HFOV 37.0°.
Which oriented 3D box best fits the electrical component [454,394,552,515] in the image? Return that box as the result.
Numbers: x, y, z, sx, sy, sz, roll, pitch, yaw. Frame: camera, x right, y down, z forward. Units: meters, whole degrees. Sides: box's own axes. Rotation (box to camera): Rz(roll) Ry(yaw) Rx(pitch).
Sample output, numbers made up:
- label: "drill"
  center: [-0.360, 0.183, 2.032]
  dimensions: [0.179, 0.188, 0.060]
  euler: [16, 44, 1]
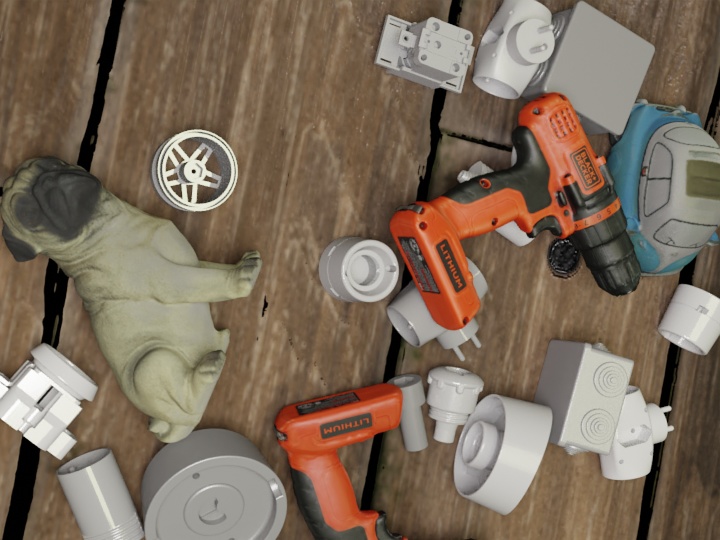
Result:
- label: "electrical component"
  center: [0.123, 0.155, 0.908]
  dimensions: [0.064, 0.099, 0.099]
  euler: [21, 84, -15]

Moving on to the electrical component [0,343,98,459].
- label: "electrical component"
  center: [-0.230, 0.091, 0.784]
  dimensions: [0.078, 0.058, 0.057]
  euler: [43, 80, -18]

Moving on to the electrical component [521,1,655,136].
- label: "electrical component"
  center: [0.199, -0.175, 0.949]
  dimensions: [0.100, 0.048, 0.099]
  euler: [25, 83, -21]

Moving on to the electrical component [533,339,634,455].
- label: "electrical component"
  center: [0.190, 0.110, 0.931]
  dimensions: [0.048, 0.100, 0.099]
  euler: [17, 86, -9]

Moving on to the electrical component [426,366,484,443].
- label: "electrical component"
  center: [0.077, 0.115, 0.915]
  dimensions: [0.048, 0.048, 0.062]
  euler: [9, 97, -22]

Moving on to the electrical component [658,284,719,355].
- label: "electrical component"
  center: [0.311, 0.047, 1.001]
  dimensions: [0.055, 0.055, 0.047]
  euler: [33, 84, -20]

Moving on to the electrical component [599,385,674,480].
- label: "electrical component"
  center: [0.254, 0.144, 0.987]
  dimensions: [0.079, 0.043, 0.077]
  euler: [-11, 96, -21]

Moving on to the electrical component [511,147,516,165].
- label: "electrical component"
  center: [0.167, -0.098, 0.942]
  dimensions: [0.055, 0.045, 0.045]
  euler: [7, 89, -23]

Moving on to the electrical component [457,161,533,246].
- label: "electrical component"
  center: [0.117, -0.060, 0.924]
  dimensions: [0.081, 0.043, 0.043]
  euler: [33, 80, -20]

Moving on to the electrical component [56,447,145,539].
- label: "electrical component"
  center: [-0.193, 0.180, 0.809]
  dimensions: [0.043, 0.043, 0.081]
  euler: [-23, 100, -19]

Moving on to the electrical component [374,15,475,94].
- label: "electrical component"
  center: [0.058, -0.178, 0.885]
  dimensions: [0.081, 0.064, 0.042]
  euler: [15, 88, -22]

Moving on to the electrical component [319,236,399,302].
- label: "electrical component"
  center: [0.000, 0.000, 0.877]
  dimensions: [0.055, 0.047, 0.055]
  euler: [-1, 92, -22]

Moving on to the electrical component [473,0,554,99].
- label: "electrical component"
  center: [0.138, -0.190, 0.908]
  dimensions: [0.043, 0.079, 0.077]
  euler: [25, 83, -22]

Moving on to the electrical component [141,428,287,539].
- label: "electrical component"
  center: [-0.116, 0.173, 0.825]
  dimensions: [0.108, 0.060, 0.108]
  euler: [-8, 116, -18]

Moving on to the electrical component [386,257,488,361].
- label: "electrical component"
  center: [0.074, 0.040, 0.910]
  dimensions: [0.077, 0.044, 0.079]
  euler: [-38, 105, -16]
